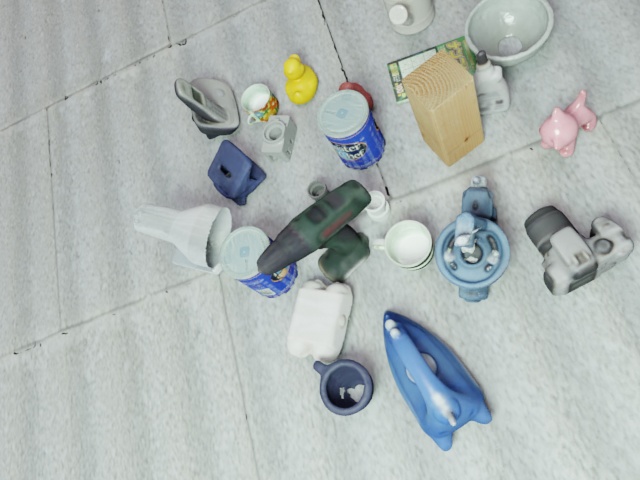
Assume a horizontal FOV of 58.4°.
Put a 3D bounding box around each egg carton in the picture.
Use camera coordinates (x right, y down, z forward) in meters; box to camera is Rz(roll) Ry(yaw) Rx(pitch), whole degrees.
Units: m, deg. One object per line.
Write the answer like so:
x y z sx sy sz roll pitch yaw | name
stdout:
0.001 0.148 1.058 0.107 0.070 0.150 6 72 23 | egg carton

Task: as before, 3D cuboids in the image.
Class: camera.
0.413 -0.001 0.942 0.143 0.101 0.136 -31 62 7 | camera

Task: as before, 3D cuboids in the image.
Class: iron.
0.161 0.205 0.935 0.118 0.142 0.257 -37 62 4 | iron

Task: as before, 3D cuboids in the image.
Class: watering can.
0.174 -0.520 1.180 0.100 0.194 0.172 -20 64 13 | watering can

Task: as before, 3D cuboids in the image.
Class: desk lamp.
-0.251 -0.005 1.130 0.202 0.214 0.118 10 74 24 | desk lamp

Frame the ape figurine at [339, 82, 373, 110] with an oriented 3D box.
0.067 -0.298 1.193 0.076 0.092 0.078 21 79 26 | ape figurine

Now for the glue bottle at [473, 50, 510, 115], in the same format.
0.306 -0.292 1.054 0.078 0.173 0.037 -5 68 19 | glue bottle

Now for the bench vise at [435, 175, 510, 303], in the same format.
0.240 -0.018 0.946 0.121 0.220 0.207 -15 65 15 | bench vise

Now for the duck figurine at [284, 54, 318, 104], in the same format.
-0.052 -0.360 1.265 0.077 0.086 0.104 -8 67 18 | duck figurine

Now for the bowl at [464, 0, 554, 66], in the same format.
0.372 -0.404 1.129 0.167 0.075 0.167 -7 68 18 | bowl

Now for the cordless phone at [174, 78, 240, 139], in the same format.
-0.263 -0.324 1.274 0.094 0.185 0.147 -24 63 11 | cordless phone

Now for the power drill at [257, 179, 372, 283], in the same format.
0.009 0.004 1.031 0.229 0.209 0.075 -46 61 -1 | power drill

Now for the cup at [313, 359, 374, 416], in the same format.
0.045 0.251 0.987 0.117 0.095 0.092 31 83 28 | cup

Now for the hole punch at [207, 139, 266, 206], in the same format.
-0.187 -0.144 1.230 0.101 0.091 0.108 -47 62 -1 | hole punch

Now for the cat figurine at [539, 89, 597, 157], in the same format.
0.431 -0.205 1.005 0.067 0.118 0.128 34 85 28 | cat figurine
